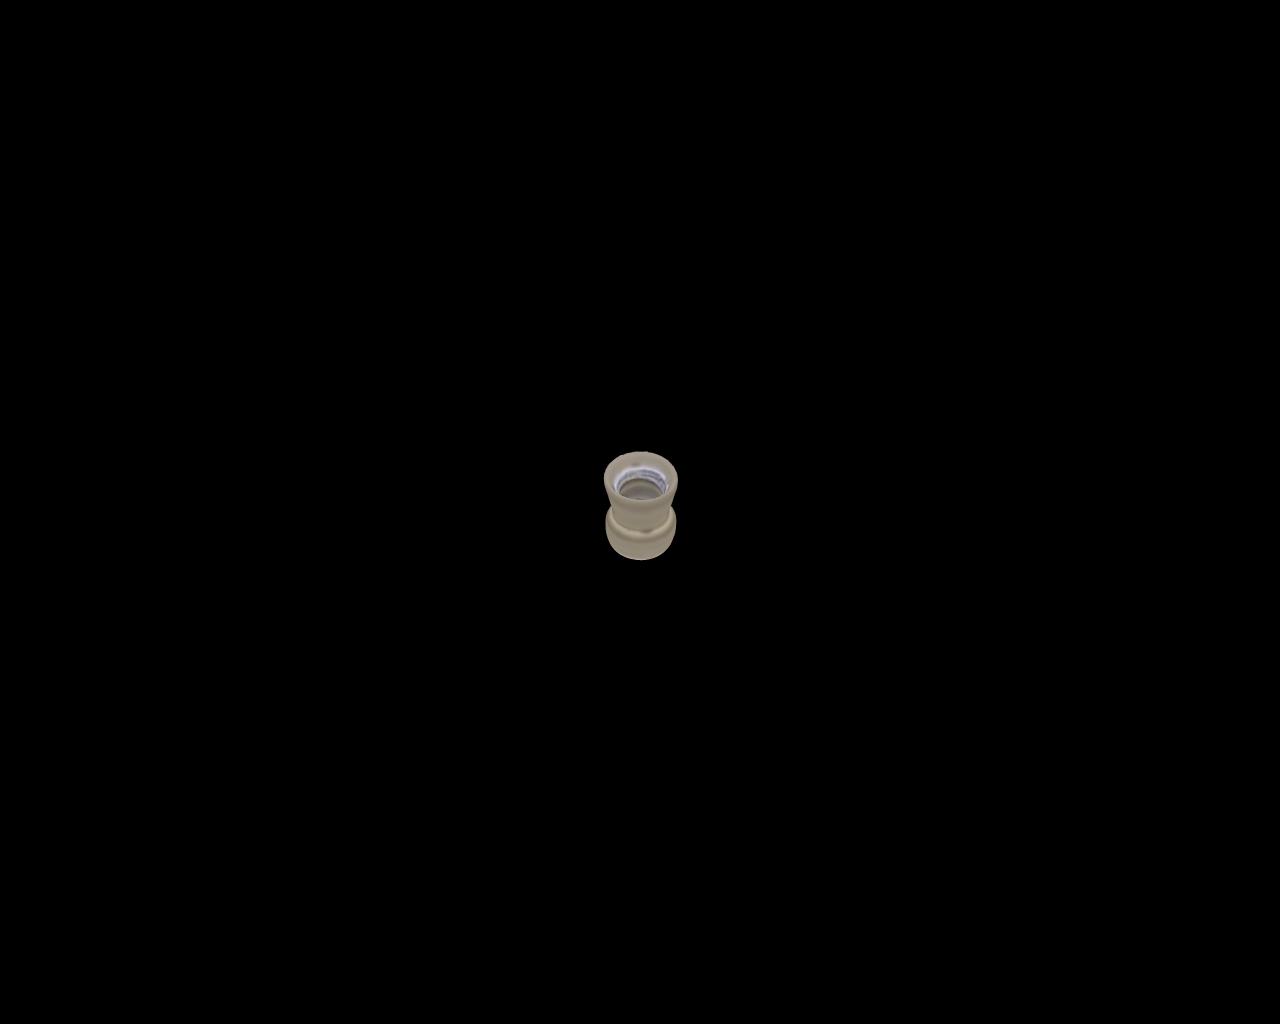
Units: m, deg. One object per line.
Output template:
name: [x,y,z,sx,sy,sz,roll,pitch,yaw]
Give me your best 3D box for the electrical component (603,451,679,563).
electrical component: [0.001,-0.003,0.650,0.045,0.045,0.055,0,-44,0]
